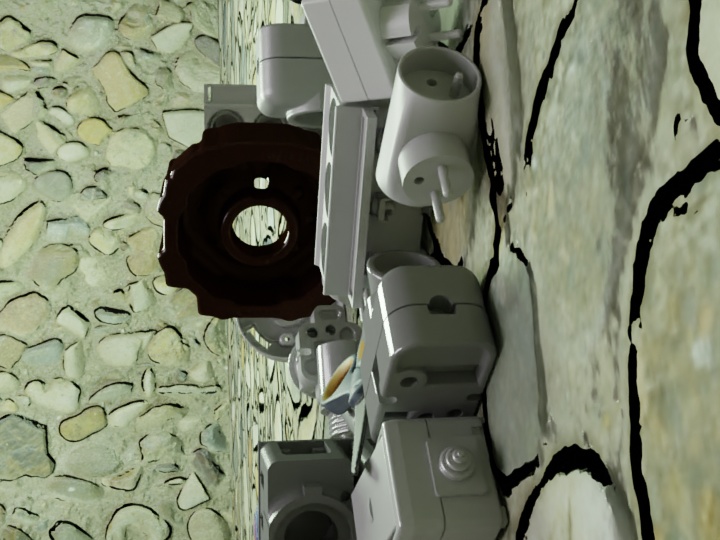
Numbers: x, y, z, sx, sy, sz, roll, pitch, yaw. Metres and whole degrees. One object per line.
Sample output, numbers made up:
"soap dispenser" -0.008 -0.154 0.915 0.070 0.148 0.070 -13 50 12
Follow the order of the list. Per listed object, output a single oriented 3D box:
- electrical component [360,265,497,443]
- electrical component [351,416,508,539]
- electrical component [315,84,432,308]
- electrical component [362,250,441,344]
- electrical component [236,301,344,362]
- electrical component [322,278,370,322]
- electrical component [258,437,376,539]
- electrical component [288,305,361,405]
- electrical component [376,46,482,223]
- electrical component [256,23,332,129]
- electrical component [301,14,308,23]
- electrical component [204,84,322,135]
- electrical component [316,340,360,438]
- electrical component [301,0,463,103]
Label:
"electrical component" 0.033 0.043 0.565 0.095 0.054 0.059 101 164 -48
"electrical component" 0.033 0.118 0.549 0.096 0.061 0.061 102 164 -49
"electrical component" 0.009 -0.049 0.663 0.078 0.063 0.121 -110 22 -61
"electrical component" 0.024 0.022 0.636 0.045 0.045 0.055 -111 23 -62
"electrical component" -0.065 0.037 0.994 0.064 0.099 0.099 105 163 -75
"electrical component" 0.000 0.000 0.771 0.077 0.043 0.079 103 163 -52
"electrical component" -0.005 0.198 0.637 0.060 0.105 0.186 -159 69 -79
"electrical component" -0.028 0.075 0.893 0.057 0.058 0.078 121 146 -66
"electrical component" 0.038 -0.061 0.558 0.077 0.044 0.079 102 164 -50
"electrical component" -0.023 -0.132 0.742 0.054 0.095 0.059 153 116 -78
"electrical component" -0.026 -0.195 0.898 0.055 0.048 0.066 109 160 -82
"electrical component" -0.085 -0.134 1.010 0.063 0.121 0.078 -124 35 -75
"electrical component" -0.010 0.099 0.830 0.043 0.043 0.081 114 154 -66
"electrical component" 0.020 -0.134 0.593 0.047 0.077 0.065 -58 -44 -40
